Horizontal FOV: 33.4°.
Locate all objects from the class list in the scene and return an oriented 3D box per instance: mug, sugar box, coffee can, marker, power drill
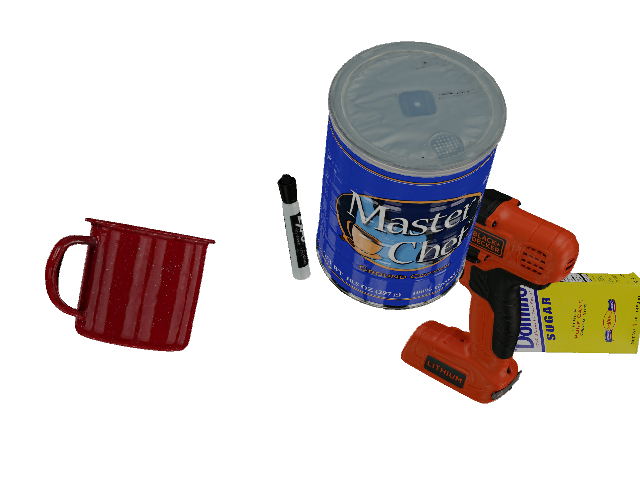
[{"bbox_3d":[-0.136,0.030,0.747,0.117,0.081,0.093,11,-1,-38],"label":"mug"},{"bbox_3d":[0.292,0.086,1.275,0.176,0.093,0.048,0,18,-4],"label":"sugar box"},{"bbox_3d":[0.052,-0.037,0.664,0.102,0.103,0.140,0,-37,-4],"label":"coffee can"},{"bbox_3d":[-0.027,-0.014,1.104,0.020,0.121,0.020,-6,32,4],"label":"marker"},{"bbox_3d":[0.121,0.037,0.929,0.185,0.188,0.057,28,41,29],"label":"power drill"}]
